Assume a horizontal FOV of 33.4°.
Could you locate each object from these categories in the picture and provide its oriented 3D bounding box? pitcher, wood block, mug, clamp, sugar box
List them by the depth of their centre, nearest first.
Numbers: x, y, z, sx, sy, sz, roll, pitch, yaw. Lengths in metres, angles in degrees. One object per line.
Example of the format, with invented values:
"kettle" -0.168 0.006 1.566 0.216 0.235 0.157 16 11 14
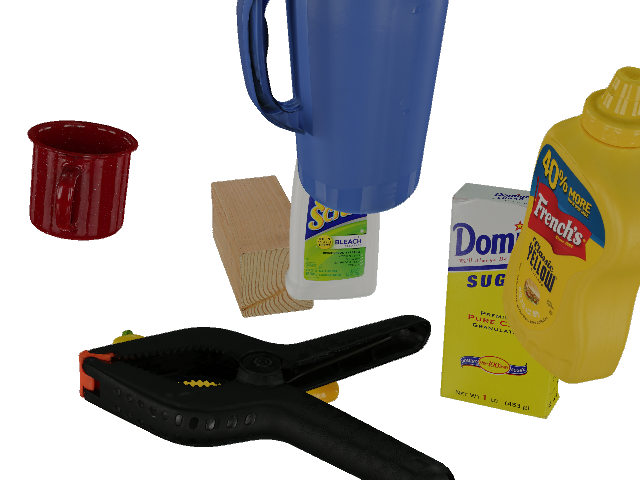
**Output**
"clamp" -0.027 0.078 0.601 0.210 0.036 0.164 8 25 5
"sugar box" 0.148 0.048 0.852 0.093 0.176 0.048 9 23 23
"pitcher" 0.025 -0.139 0.864 0.149 0.243 0.144 13 44 12
"mug" -0.208 -0.047 0.915 0.093 0.081 0.117 8 22 -6
"wood block" -0.076 0.003 1.343 0.090 0.090 0.206 -6 29 -13

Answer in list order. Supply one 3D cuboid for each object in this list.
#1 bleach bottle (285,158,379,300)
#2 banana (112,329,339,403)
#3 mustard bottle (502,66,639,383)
"bleach bottle" 0.011 -0.063 1.107 0.102 0.251 0.068 -2 24 -2
"banana" -0.086 0.099 0.810 0.198 0.037 0.069 13 27 23
"mustard bottle" 0.156 -0.014 0.616 0.058 0.192 0.096 -7 42 -16
